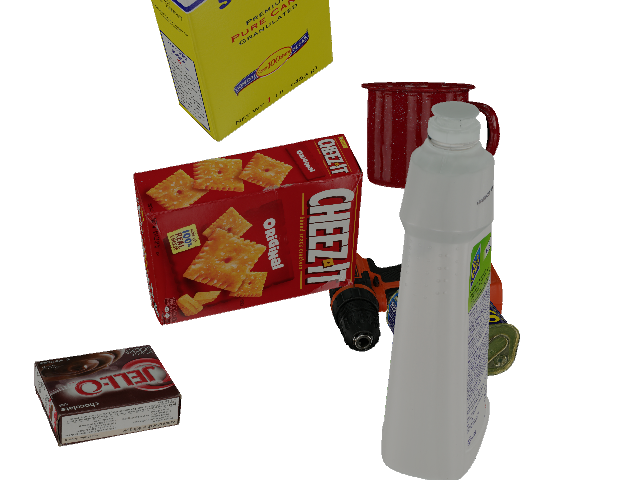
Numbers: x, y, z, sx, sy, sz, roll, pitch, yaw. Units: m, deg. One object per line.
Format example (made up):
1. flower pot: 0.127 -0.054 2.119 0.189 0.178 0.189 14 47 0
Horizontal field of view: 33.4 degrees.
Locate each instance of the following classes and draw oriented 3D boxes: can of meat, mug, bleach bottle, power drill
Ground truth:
1. can of meat: 0.121 0.082 0.997 0.102 0.057 0.084 -5 32 -17
2. mug: 0.090 -0.086 0.872 0.117 0.081 0.093 6 12 26
3. bleach bottle: 0.081 0.030 0.690 0.068 0.251 0.102 9 30 16
4. power drill: 0.103 0.060 1.189 0.187 0.057 0.184 -3 28 -4

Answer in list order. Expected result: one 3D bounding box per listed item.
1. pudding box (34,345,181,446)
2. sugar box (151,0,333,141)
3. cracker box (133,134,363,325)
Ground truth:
1. pudding box: -0.192 0.138 0.961 0.113 0.039 0.090 -9 28 -25
2. sugar box: -0.042 -0.138 0.564 0.093 0.048 0.176 -38 -23 -16
3. cracker box: -0.070 -0.007 1.068 0.213 0.164 0.072 -11 47 -13
